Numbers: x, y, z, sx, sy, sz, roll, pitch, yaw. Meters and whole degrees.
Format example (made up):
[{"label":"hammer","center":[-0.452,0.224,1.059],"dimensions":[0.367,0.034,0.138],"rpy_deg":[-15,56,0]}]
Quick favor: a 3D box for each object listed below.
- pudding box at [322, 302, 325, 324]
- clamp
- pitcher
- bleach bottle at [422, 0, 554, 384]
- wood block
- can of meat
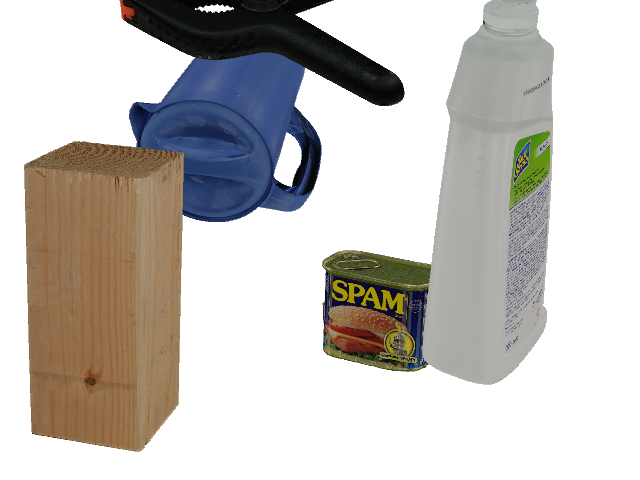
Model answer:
[{"label":"pudding box","center":[0.072,0.101,1.386],"dimensions":[0.113,0.039,0.090],"rpy_deg":[-14,24,-26]},{"label":"clamp","center":[-0.035,-0.153,0.741],"dimensions":[0.210,0.164,0.036],"rpy_deg":[-1,-42,-3]},{"label":"pitcher","center":[-0.079,-0.131,1.081],"dimensions":[0.145,0.149,0.242],"rpy_deg":[-8,33,18]},{"label":"bleach bottle","center":[0.112,-0.036,0.671],"dimensions":[0.068,0.251,0.102],"rpy_deg":[18,36,26]},{"label":"wood block","center":[-0.159,0.039,0.793],"dimensions":[0.091,0.206,0.090],"rpy_deg":[7,18,10]},{"label":"can of meat","center":[0.051,0.062,0.930],"dimensions":[0.102,0.084,0.057],"rpy_deg":[11,21,25]}]
